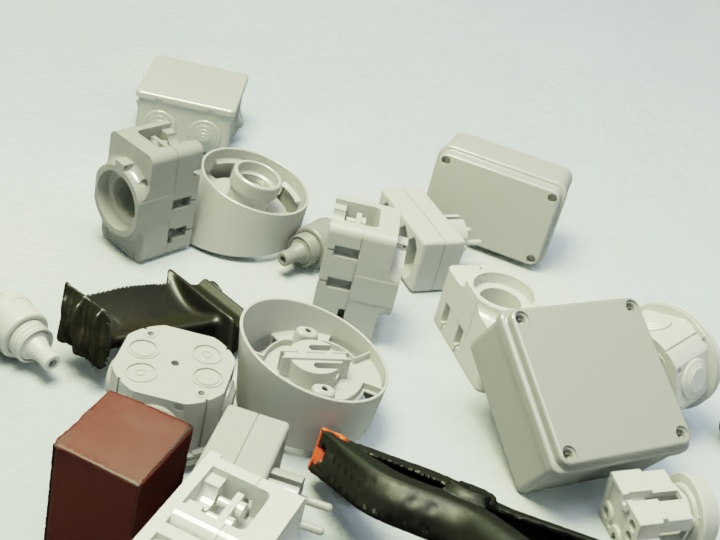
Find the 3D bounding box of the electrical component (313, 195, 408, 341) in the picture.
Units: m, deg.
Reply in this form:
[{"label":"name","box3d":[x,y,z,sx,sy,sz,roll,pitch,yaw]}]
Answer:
[{"label":"electrical component","box3d":[0.000,0.000,0.769,0.056,0.089,0.050,13,32,-2]}]

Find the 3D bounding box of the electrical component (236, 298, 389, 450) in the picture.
[{"label":"electrical component","box3d":[-0.032,0.064,0.680,0.099,0.064,0.099,10,32,-6]}]

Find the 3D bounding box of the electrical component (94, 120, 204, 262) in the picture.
[{"label":"electrical component","box3d":[-0.158,-0.058,0.797,0.050,0.089,0.056,35,37,30]}]

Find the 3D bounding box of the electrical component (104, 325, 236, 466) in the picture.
[{"label":"electrical component","box3d":[-0.114,0.075,0.643,0.080,0.051,0.080,10,32,-7]}]

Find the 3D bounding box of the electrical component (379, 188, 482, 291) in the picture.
[{"label":"electrical component","box3d":[0.062,-0.026,0.876,0.076,0.047,0.083,-3,36,-26]}]

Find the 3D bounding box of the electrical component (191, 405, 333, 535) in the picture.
[{"label":"electrical component","box3d":[-0.053,0.126,0.590,0.076,0.047,0.083,17,32,4]}]

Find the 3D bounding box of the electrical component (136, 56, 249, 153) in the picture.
[{"label":"electrical component","box3d":[-0.154,-0.150,0.982,0.100,0.048,0.099,12,32,-4]}]

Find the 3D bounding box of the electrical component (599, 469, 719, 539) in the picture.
[{"label":"electrical component","box3d":[0.182,0.148,0.652,0.055,0.048,0.066,-3,35,-12]}]

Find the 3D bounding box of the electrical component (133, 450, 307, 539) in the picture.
[{"label":"electrical component","box3d":[-0.082,0.166,0.476,0.062,0.089,0.150,22,33,13]}]

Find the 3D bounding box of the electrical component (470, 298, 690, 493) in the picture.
[{"label":"electrical component","box3d":[0.141,0.079,0.696,0.109,0.056,0.108,-4,65,-27]}]

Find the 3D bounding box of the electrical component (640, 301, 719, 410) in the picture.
[{"label":"electrical component","box3d":[0.209,0.066,0.760,0.051,0.080,0.080,-22,47,-36]}]

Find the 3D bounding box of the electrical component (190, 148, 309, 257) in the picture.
[{"label":"electrical component","box3d":[-0.093,-0.051,0.856,0.099,0.064,0.099,19,32,-12]}]

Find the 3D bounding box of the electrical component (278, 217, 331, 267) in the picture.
[{"label":"electrical component","box3d":[-0.039,-0.018,0.835,0.035,0.035,0.061,33,39,28]}]

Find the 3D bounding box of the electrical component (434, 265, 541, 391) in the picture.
[{"label":"electrical component","box3d":[0.097,0.037,0.781,0.050,0.055,0.089,0,34,-22]}]

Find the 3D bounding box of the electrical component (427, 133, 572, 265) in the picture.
[{"label":"electrical component","box3d":[0.117,-0.061,0.924,0.113,0.078,0.057,21,29,11]}]

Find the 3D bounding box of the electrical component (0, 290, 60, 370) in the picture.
[{"label":"electrical component","box3d":[-0.210,0.041,0.674,0.061,0.035,0.035,37,38,28]}]
